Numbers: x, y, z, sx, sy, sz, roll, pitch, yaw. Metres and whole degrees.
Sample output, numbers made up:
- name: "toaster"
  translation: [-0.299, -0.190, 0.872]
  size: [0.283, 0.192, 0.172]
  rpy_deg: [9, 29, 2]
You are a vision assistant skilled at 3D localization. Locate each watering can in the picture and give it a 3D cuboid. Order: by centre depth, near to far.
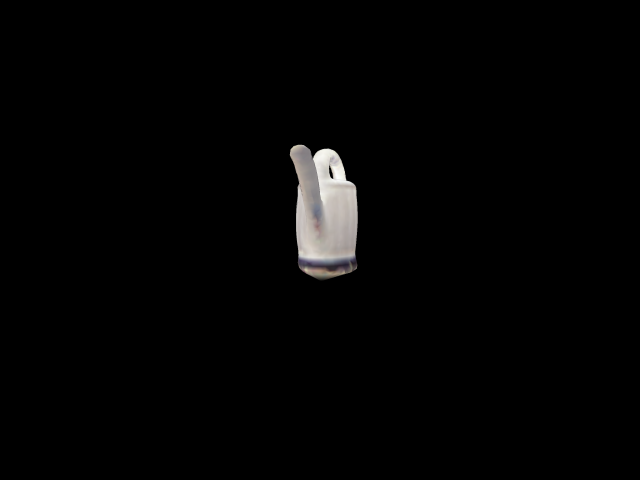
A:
- name: "watering can"
  translation: [0.003, -0.043, 0.850]
  size: [0.104, 0.224, 0.348]
  rpy_deg: [0, 2, 13]
